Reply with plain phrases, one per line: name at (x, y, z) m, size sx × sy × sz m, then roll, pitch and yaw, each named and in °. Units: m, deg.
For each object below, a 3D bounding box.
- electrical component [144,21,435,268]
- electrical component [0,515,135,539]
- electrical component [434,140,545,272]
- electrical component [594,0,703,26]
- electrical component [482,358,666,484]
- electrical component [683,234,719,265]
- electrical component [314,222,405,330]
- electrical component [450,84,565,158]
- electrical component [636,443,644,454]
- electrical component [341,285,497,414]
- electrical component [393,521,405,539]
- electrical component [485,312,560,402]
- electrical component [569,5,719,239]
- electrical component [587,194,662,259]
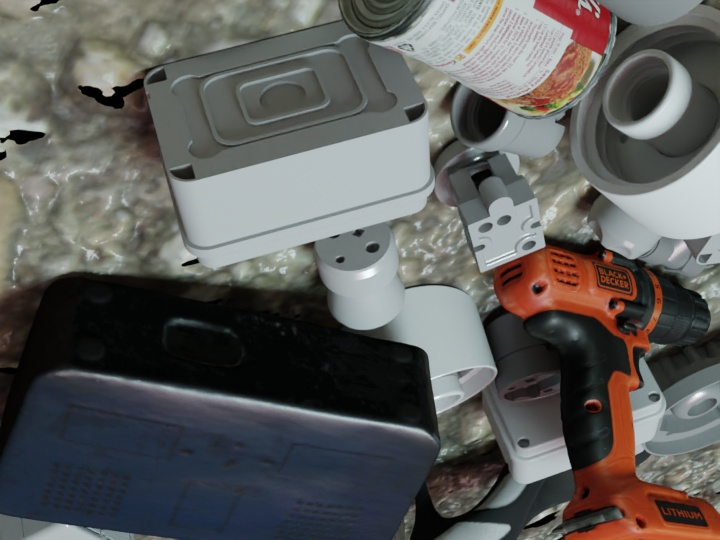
electrical component at (-0.031, -0.056, 0.472) m, size 0.113 × 0.078 × 0.057 m, roll -16°, pitch 141°, yaw -7°
electrical component at (-0.189, 0.160, 0.688) m, size 0.061 × 0.061 × 0.096 m, roll -27°, pitch 144°, yaw 8°
electrical component at (0.067, -0.038, 0.564) m, size 0.048 × 0.055 × 0.066 m, roll -22°, pitch 144°, yaw 1°
electrical component at (0.102, -0.149, 0.401) m, size 0.064 × 0.099 × 0.099 m, roll 15°, pitch 131°, yaw -32°
electrical component at (0.147, 0.091, 0.755) m, size 0.113 × 0.078 × 0.057 m, roll -19°, pitch 147°, yaw -4°
electrical component at (0.231, -0.062, 0.615) m, size 0.078 × 0.057 × 0.113 m, roll -6°, pitch 143°, yaw -21°
electrical component at (0.000, 0.000, 0.589) m, size 0.045 × 0.045 × 0.055 m, roll -18°, pitch 144°, yaw -4°
electrical component at (0.074, -0.076, 0.533) m, size 0.046 × 0.040 × 0.040 m, roll 9°, pitch 135°, yaw -42°
electrical component at (0.183, 0.120, 0.821) m, size 0.047 × 0.065 × 0.077 m, roll -30°, pitch 143°, yaw 12°
electrical component at (0.036, 0.059, 0.688) m, size 0.099 × 0.064 × 0.099 m, roll -19°, pitch 158°, yaw -8°
electrical component at (0.008, 0.244, 0.870) m, size 0.064 × 0.099 × 0.099 m, roll -3°, pitch 141°, yaw -14°
electrical component at (0.112, 0.055, 0.707) m, size 0.055 × 0.047 × 0.055 m, roll -10°, pitch 155°, yaw -5°
electrical component at (0.151, -0.075, 0.518) m, size 0.060 × 0.108 × 0.108 m, roll 23°, pitch 126°, yaw -37°
electrical component at (0.165, -0.040, 0.621) m, size 0.043 × 0.043 × 0.062 m, roll 6°, pitch 136°, yaw -33°
